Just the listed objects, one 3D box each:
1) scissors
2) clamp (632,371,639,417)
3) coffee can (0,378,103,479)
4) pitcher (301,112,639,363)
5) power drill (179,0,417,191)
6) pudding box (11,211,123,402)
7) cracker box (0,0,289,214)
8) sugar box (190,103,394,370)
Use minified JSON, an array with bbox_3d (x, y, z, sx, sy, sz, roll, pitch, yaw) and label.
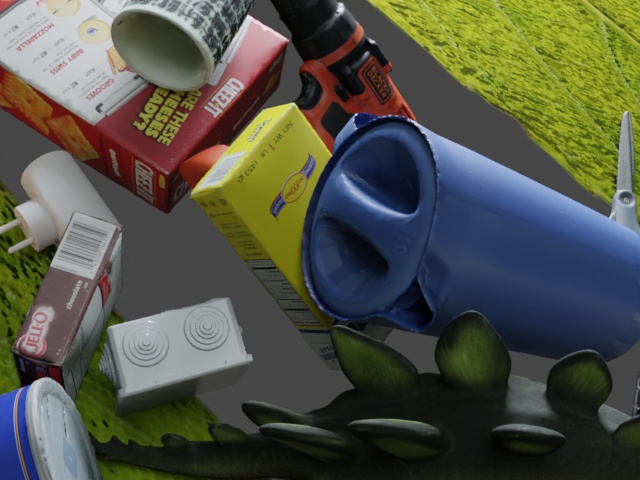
[{"bbox_3d":[0.233,-0.024,0.877,0.096,0.016,0.202,-1,61,-9],"label":"scissors"},{"bbox_3d":[0.207,0.166,0.751,0.120,0.039,0.171,-2,61,-10],"label":"clamp"},{"bbox_3d":[-0.213,0.154,0.640,0.140,0.103,0.103,-20,64,0],"label":"coffee can"},{"bbox_3d":[0.115,0.005,0.736,0.242,0.145,0.149,17,82,-35],"label":"pitcher"},{"bbox_3d":[-0.020,-0.094,0.809,0.187,0.057,0.184,-51,119,-23],"label":"power drill"},{"bbox_3d":[-0.171,0.051,0.733,0.039,0.090,0.113,19,59,1],"label":"pudding box"},{"bbox_3d":[-0.159,-0.144,0.856,0.214,0.072,0.164,33,62,9],"label":"cracker box"},{"bbox_3d":[-0.005,0.001,0.756,0.176,0.048,0.093,51,59,-22],"label":"sugar box"}]
